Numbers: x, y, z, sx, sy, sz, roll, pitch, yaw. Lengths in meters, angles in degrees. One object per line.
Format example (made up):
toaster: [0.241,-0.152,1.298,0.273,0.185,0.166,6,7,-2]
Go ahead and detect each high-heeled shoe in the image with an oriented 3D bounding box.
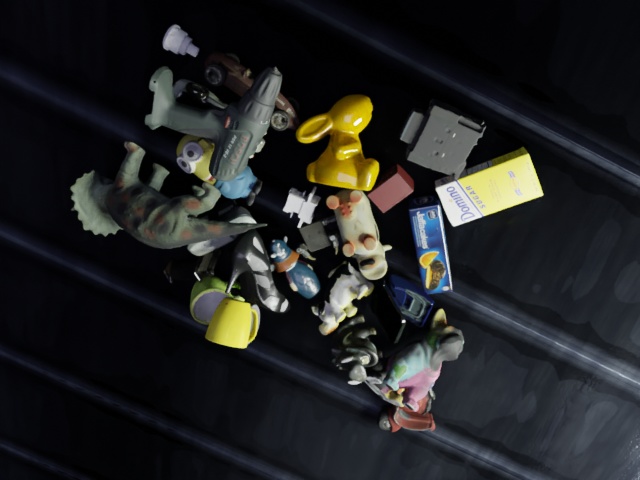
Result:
high-heeled shoe: [-0.116,0.068,1.144,0.086,0.248,0.145,19,83,32]

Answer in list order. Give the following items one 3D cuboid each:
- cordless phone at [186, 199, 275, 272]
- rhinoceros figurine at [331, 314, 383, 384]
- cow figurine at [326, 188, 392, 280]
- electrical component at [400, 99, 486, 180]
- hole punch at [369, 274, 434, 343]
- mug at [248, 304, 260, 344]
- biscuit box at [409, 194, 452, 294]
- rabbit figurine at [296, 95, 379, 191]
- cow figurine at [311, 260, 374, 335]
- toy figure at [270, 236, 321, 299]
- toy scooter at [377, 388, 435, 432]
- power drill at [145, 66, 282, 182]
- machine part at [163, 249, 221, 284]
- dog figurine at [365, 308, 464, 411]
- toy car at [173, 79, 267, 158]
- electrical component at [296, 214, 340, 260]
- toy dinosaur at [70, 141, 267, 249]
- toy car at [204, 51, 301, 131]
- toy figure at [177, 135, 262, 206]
cordless phone: [-0.186,0.019,1.139,0.147,0.089,0.184,-28,122,0]
rhinoceros figurine: [0.073,0.232,1.155,0.112,0.190,0.073,-16,111,-3]
cow figurine: [0.082,-0.012,1.074,0.086,0.127,0.194,-18,99,17]
electrical component: [0.217,-0.188,0.983,0.134,0.058,0.114,21,117,-2]
hole punch: [0.169,0.135,1.127,0.092,0.116,0.142,-22,150,-17]
mug: [-0.200,0.191,1.244,0.107,0.081,0.109,8,128,16]
biscuit box: [0.223,0.010,1.081,0.063,0.059,0.202,-9,116,14]
rabbit figurine: [0.043,-0.186,0.999,0.163,0.122,0.173,14,105,12]
cow figurine: [0.034,0.128,1.167,0.098,0.068,0.167,47,116,18]
toy figure: [-0.060,0.060,1.154,0.058,0.064,0.154,-30,110,30]
toy scooter: [0.221,0.398,1.275,0.135,0.075,0.183,16,122,3]
power drill: [-0.188,-0.226,0.932,0.207,0.086,0.231,19,125,-6]
machine part: [-0.283,0.059,1.192,0.139,0.084,0.039,-12,141,25]
dog figurine: [0.214,0.253,1.172,0.108,0.219,0.192,49,159,-13]
toy car: [-0.197,-0.232,1.032,0.202,0.056,0.073,31,112,-8]
electrical component: [-0.004,-0.004,1.122,0.102,0.045,0.078,-14,115,16]
toy dinosaur: [-0.319,-0.053,1.040,0.405,0.131,0.192,27,81,18]
toy car: [-0.116,-0.273,0.976,0.202,0.089,0.053,34,121,-7]
toy figure: [-0.201,-0.141,1.066,0.180,0.089,0.082,30,98,-17]
